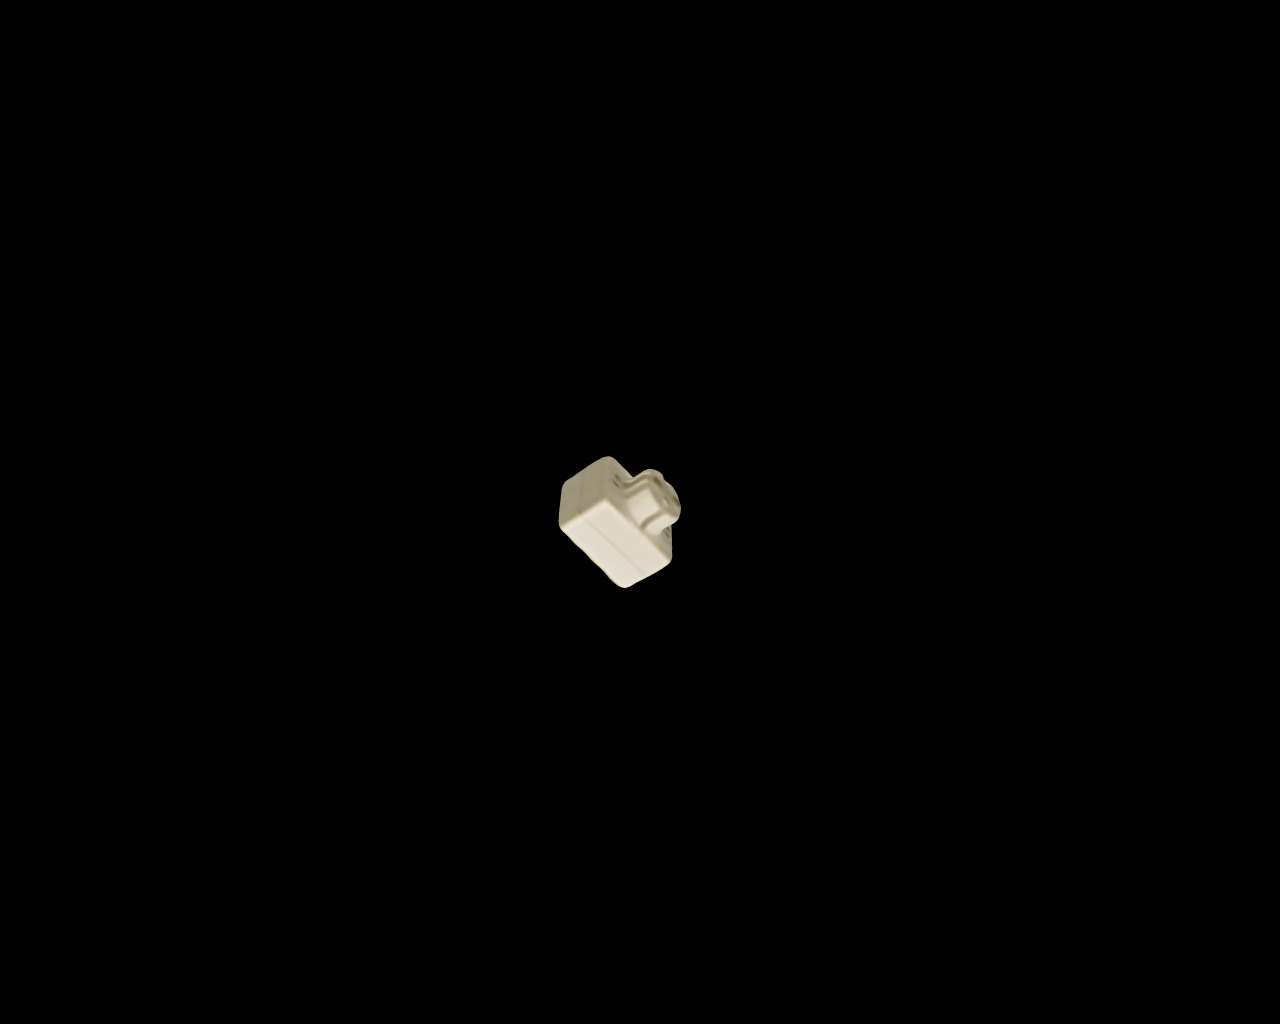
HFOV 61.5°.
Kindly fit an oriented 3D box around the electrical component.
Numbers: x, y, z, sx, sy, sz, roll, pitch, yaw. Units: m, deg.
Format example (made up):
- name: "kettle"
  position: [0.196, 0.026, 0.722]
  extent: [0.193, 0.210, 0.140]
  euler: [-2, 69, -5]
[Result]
- name: "electrical component"
  position: [0.001, -0.003, 0.650]
  extent: [0.076, 0.065, 0.047]
  euler: [-32, 32, 22]
